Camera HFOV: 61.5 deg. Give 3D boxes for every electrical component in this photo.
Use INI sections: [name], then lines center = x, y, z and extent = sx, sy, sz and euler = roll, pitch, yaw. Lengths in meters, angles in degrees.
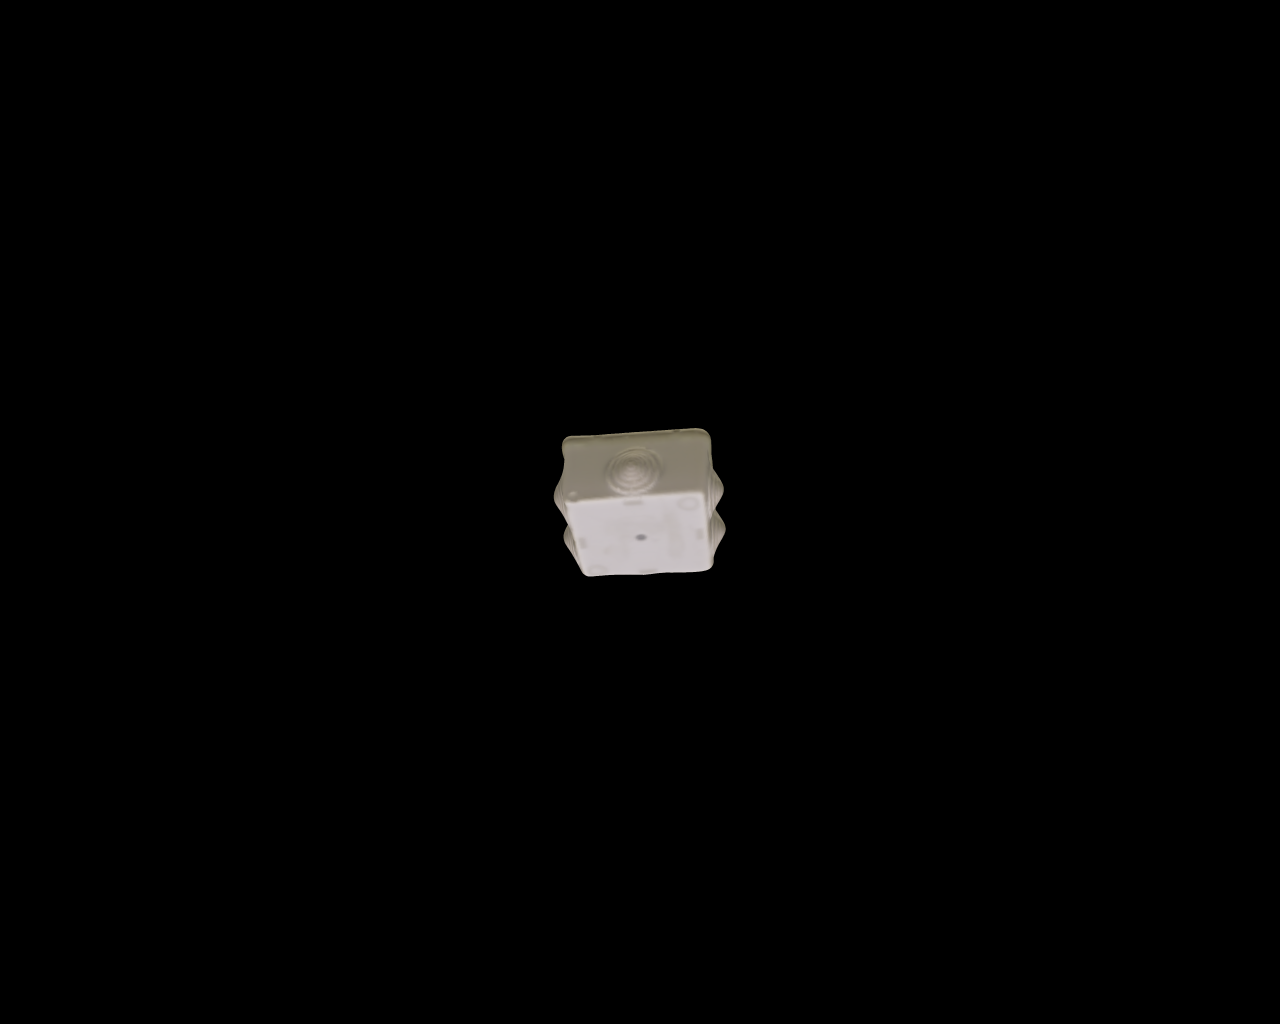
[electrical component]
center = 0.001, -0.003, 0.650
extent = 0.100, 0.048, 0.099
euler = -3, -37, 4
